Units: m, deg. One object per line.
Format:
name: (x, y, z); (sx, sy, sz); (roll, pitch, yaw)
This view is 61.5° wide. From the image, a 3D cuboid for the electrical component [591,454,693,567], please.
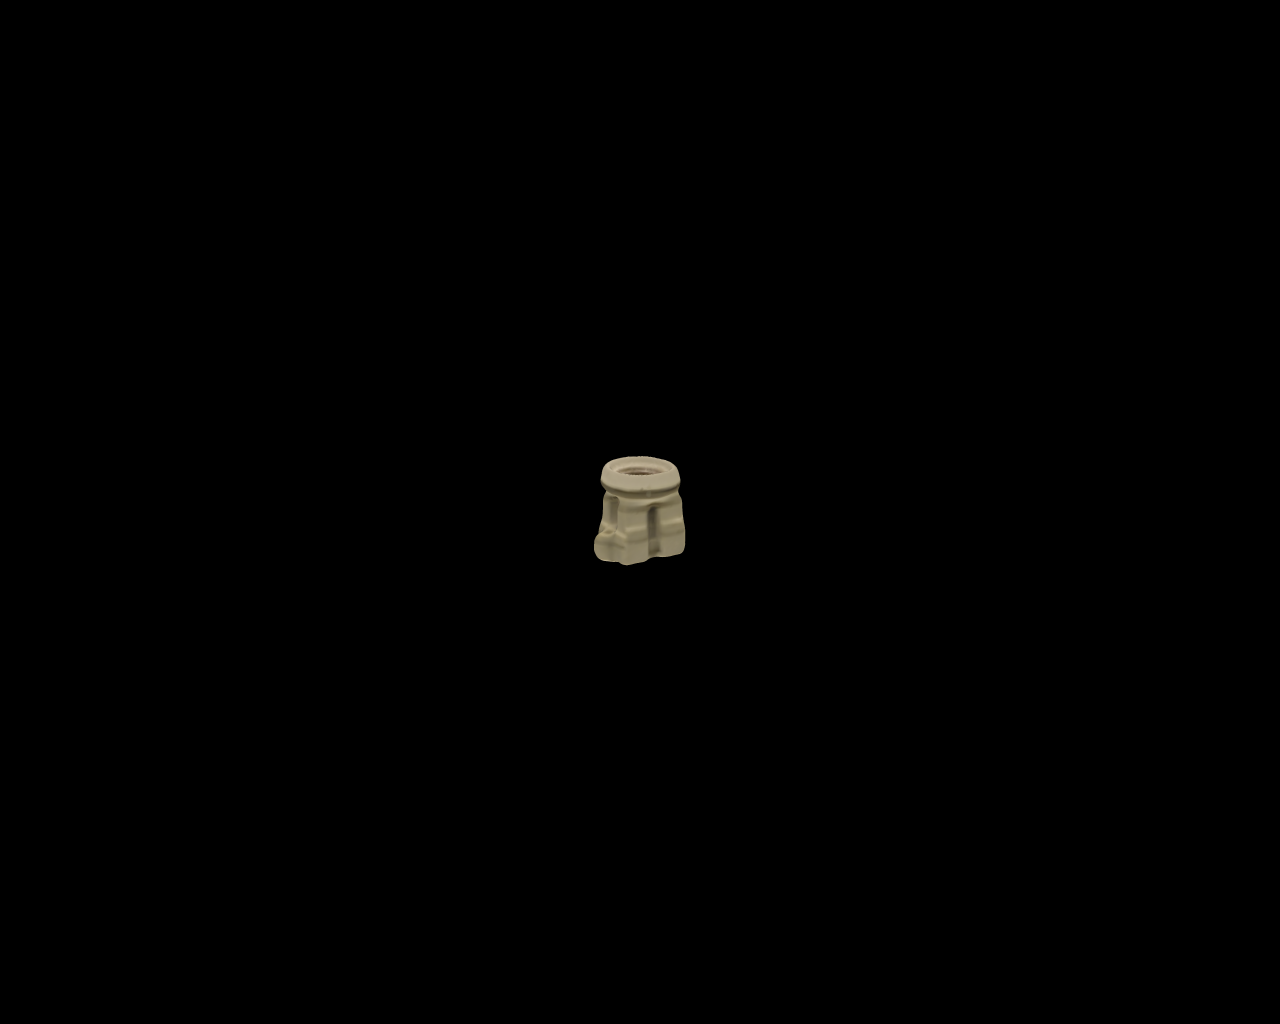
electrical component: (0.001, -0.003, 0.650); (0.066, 0.055, 0.048); (-11, 23, -27)
